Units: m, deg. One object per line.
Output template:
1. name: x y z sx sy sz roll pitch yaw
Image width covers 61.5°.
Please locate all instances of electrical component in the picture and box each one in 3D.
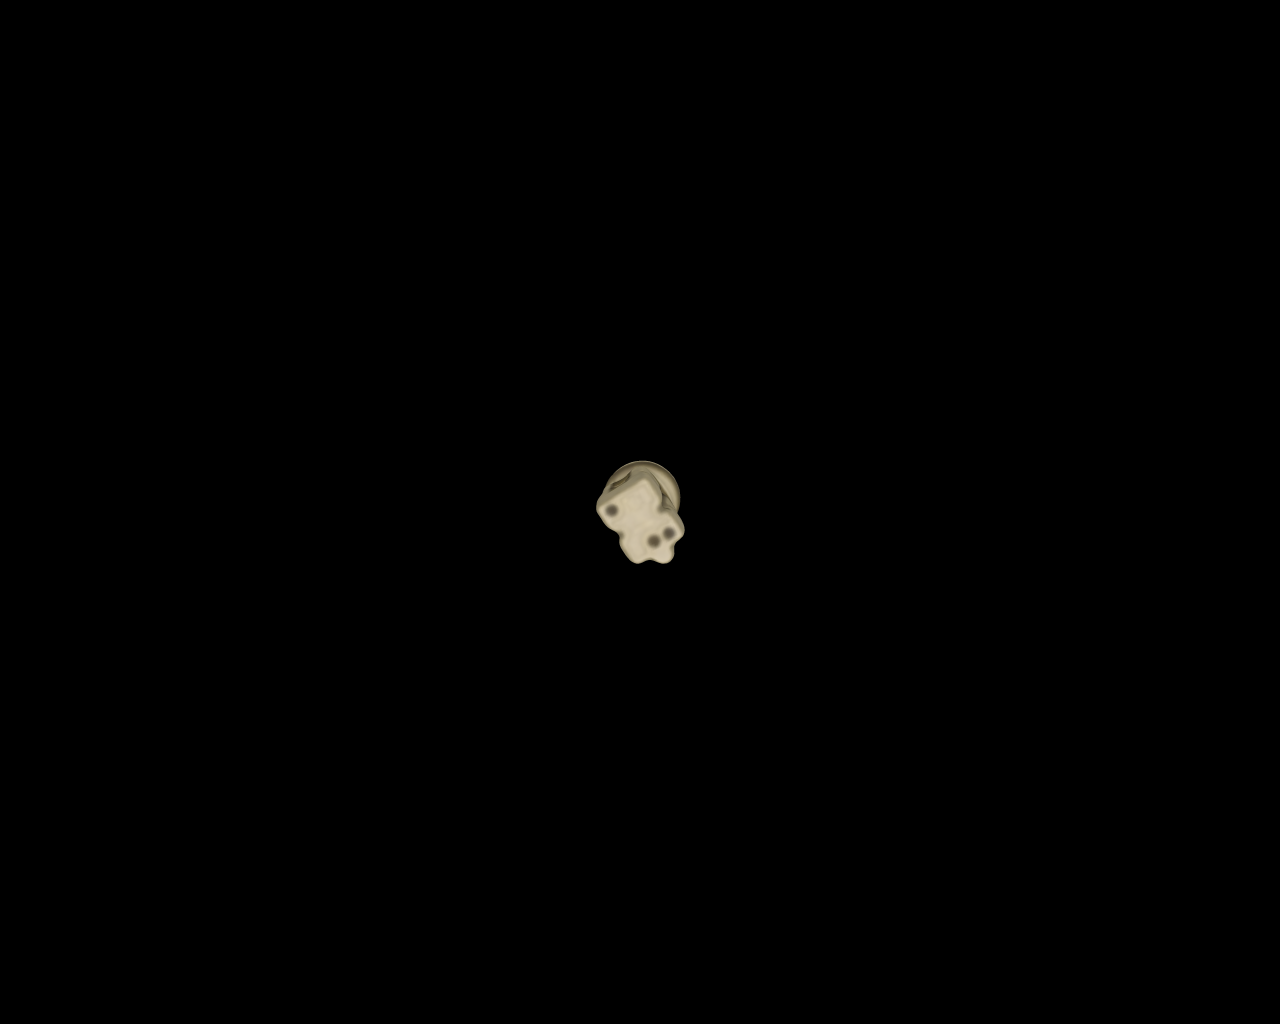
1. electrical component: 0.001 -0.003 0.650 0.048 0.066 0.055 -30 16 9
